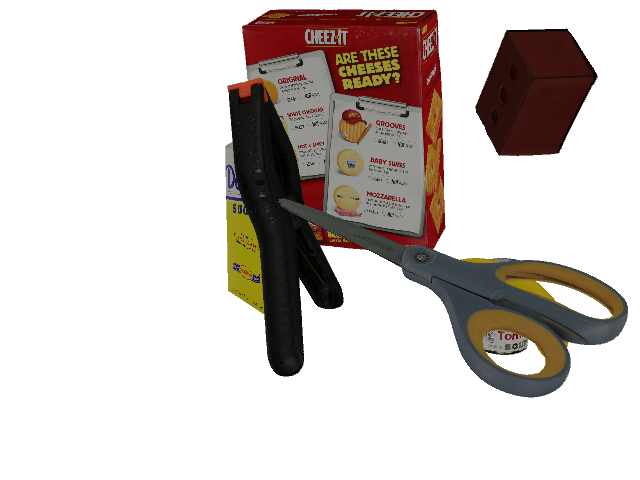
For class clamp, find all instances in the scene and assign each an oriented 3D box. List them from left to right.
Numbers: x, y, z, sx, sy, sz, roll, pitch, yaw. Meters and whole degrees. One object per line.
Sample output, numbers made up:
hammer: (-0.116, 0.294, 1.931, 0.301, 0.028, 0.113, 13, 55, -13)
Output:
clamp: (-0.027, -0.017, 0.808, 0.036, 0.210, 0.164, -12, 5, 14)

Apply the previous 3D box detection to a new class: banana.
banana: (0.191, 0.061, 1.060, 0.069, 0.037, 0.198, -33, 36, -17)

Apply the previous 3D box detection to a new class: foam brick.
foam brick: (0.152, -0.105, 0.761, 0.051, 0.053, 0.078, -6, -38, -18)

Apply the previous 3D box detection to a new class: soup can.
soup can: (0.223, 0.081, 1.307, 0.068, 0.102, 0.068, 0, 19, 0)

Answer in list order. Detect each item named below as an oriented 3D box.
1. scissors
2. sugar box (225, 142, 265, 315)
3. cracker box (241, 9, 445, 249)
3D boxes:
scissors: (0.053, 0.027, 0.550, 0.202, 0.016, 0.096, 13, 43, 18)
sugar box: (-0.063, -0.014, 1.153, 0.048, 0.176, 0.093, -18, 28, -33)
cracker box: (0.026, -0.100, 0.974, 0.164, 0.214, 0.072, 5, 27, 20)
